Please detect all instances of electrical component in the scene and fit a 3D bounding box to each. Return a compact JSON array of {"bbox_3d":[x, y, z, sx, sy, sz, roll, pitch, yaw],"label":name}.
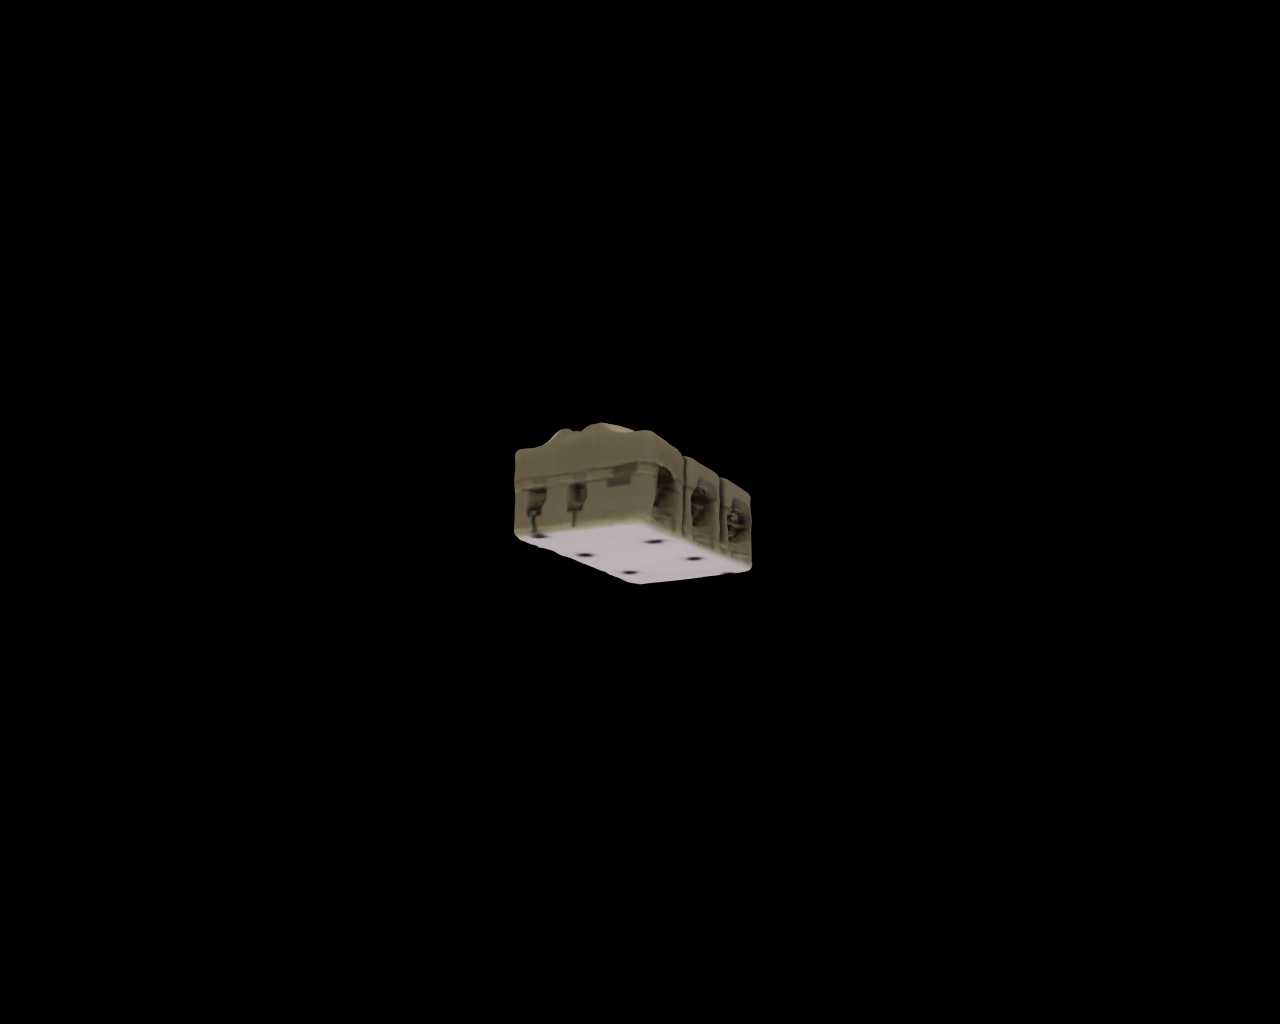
[{"bbox_3d":[0.001,-0.003,0.650,0.089,0.062,0.150,-8,-18,27],"label":"electrical component"}]
